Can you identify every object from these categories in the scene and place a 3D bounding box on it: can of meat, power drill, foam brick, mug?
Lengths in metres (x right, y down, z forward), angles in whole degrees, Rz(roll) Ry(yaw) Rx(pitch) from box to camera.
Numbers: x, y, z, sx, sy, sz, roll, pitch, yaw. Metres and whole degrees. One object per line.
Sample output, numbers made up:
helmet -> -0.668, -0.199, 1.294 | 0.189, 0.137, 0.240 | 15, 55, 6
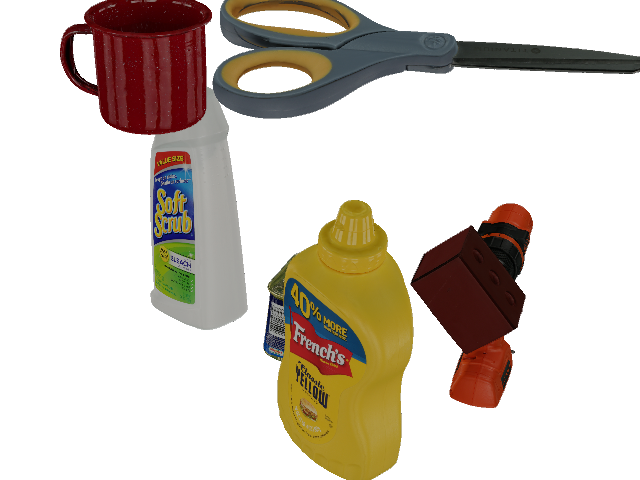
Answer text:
can of meat -> -0.021, 0.074, 1.158 | 0.057, 0.084, 0.102 | 17, 30, 14
power drill -> 0.173, 0.073, 1.086 | 0.057, 0.188, 0.184 | 14, 27, 16
foam brick -> 0.118, 0.040, 0.848 | 0.051, 0.078, 0.053 | -32, 13, 30
mug -> -0.139, -0.132, 0.800 | 0.117, 0.081, 0.093 | 5, 30, 6

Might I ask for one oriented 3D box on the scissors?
scissors -> 0.039, -0.076, 0.486 | 0.202, 0.016, 0.096 | 16, 49, 18

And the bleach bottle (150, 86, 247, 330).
bleach bottle -> -0.122, -0.047, 0.994 | 0.067, 0.251, 0.103 | -24, 32, -38

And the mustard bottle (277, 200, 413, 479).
mustard bottle -> 0.015, 0.057, 0.668 | 0.058, 0.192, 0.096 | -22, 44, -31
